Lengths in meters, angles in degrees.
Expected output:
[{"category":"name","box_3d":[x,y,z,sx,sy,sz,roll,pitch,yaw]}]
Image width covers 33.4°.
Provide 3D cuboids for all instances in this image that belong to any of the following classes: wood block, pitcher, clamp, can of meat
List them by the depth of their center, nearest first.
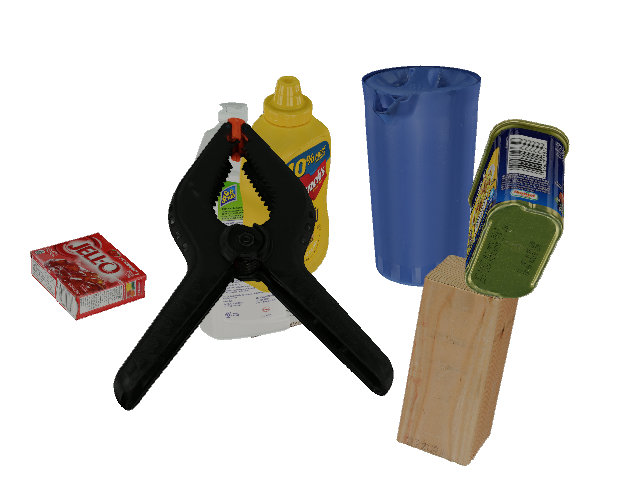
[{"category":"clamp","box_3d":[-0.037,0.013,0.675,0.164,0.210,0.036,4,-33,-5]},{"category":"can of meat","box_3d":[0.138,-0.020,0.759,0.057,0.084,0.102,12,-41,1]},{"category":"wood block","box_3d":[0.157,0.134,1.206,0.090,0.206,0.090,17,22,22]},{"category":"pitcher","box_3d":[0.123,-0.079,1.241,0.149,0.243,0.145,-5,22,-7]}]

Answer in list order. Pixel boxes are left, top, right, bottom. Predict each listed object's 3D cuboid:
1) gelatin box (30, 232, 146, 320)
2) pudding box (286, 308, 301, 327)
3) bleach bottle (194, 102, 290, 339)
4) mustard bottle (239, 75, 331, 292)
[{"category":"gelatin box","box_3d":[-0.215,0.031,0.987,0.073,0.030,0.089,-18,39,-36]},{"category":"pudding box","box_3d":[-0.066,0.084,1.413,0.113,0.039,0.090,-15,26,-30]},{"category":"bleach bottle","box_3d":[-0.085,-0.023,1.158,0.102,0.251,0.068,-7,16,-28]},{"category":"mustard bottle","box_3d":[-0.030,-0.054,0.930,0.058,0.192,0.096,27,42,31]}]
